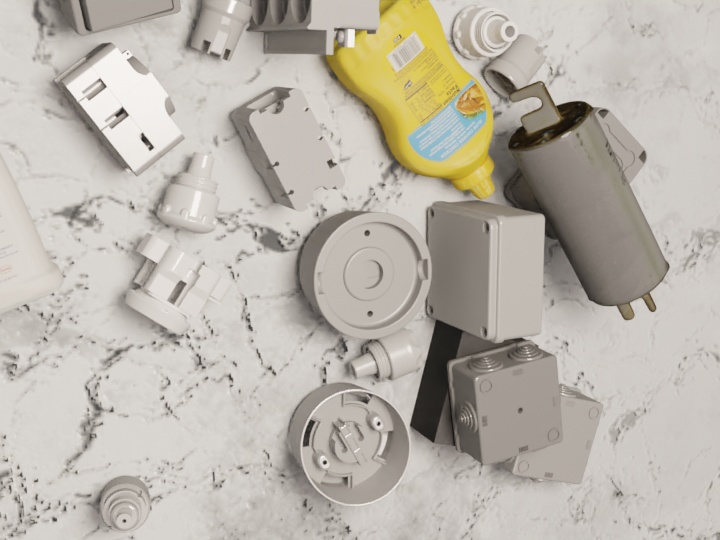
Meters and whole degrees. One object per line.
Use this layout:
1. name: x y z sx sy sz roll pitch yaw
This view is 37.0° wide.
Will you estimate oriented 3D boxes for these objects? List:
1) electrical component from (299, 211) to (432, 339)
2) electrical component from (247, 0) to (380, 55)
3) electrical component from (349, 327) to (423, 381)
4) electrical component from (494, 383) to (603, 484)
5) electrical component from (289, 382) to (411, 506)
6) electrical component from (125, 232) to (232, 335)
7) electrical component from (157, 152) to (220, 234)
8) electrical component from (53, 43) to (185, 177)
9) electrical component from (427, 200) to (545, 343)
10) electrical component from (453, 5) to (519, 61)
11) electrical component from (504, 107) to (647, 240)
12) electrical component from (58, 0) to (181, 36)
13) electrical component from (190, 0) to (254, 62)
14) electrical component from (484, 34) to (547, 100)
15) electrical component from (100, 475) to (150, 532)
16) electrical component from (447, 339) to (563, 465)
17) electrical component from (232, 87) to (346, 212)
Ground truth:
1. electrical component: 0.000 0.000 0.921 0.108 0.060 0.108 -5 102 -23
2. electrical component: -0.036 -0.206 0.829 0.063 0.121 0.078 -3 102 -27
3. electrical component: 0.021 0.078 0.956 0.062 0.043 0.043 -20 108 -18
4. electrical component: 0.180 0.156 1.040 0.100 0.048 0.099 13 95 -26
5. electrical component: -0.011 0.150 0.944 0.099 0.064 0.099 -5 103 -23
6. electrical component: -0.150 0.015 0.859 0.078 0.058 0.057 34 83 -26
7. electrical component: -0.133 -0.062 0.859 0.048 0.048 0.062 16 87 -26
8. electrical component: -0.180 -0.125 0.820 0.056 0.050 0.089 -41 113 -12
9. electrical component: 0.109 -0.002 0.943 0.056 0.109 0.108 -6 103 -26
10. electrical component: 0.113 -0.205 0.929 0.048 0.062 0.048 -5 103 -23
11. electrical component: 0.198 -0.089 0.993 0.078 0.057 0.113 41 83 -25
12. electrical component: -0.173 -0.217 0.789 0.096 0.061 0.061 -19 129 -19
13. electrical component: -0.110 -0.191 0.845 0.040 0.040 0.046 18 99 -26
14. electrical component: 0.140 -0.182 0.959 0.040 0.040 0.046 46 76 -25
15. electrical component: -0.190 0.192 0.869 0.040 0.078 0.040 0 92 -12
16. electrical component: 0.130 0.118 0.952 0.100 0.048 0.099 -13 106 -21
17. electrical component: -0.060 -0.099 0.876 0.050 0.056 0.089 -33 112 -15
